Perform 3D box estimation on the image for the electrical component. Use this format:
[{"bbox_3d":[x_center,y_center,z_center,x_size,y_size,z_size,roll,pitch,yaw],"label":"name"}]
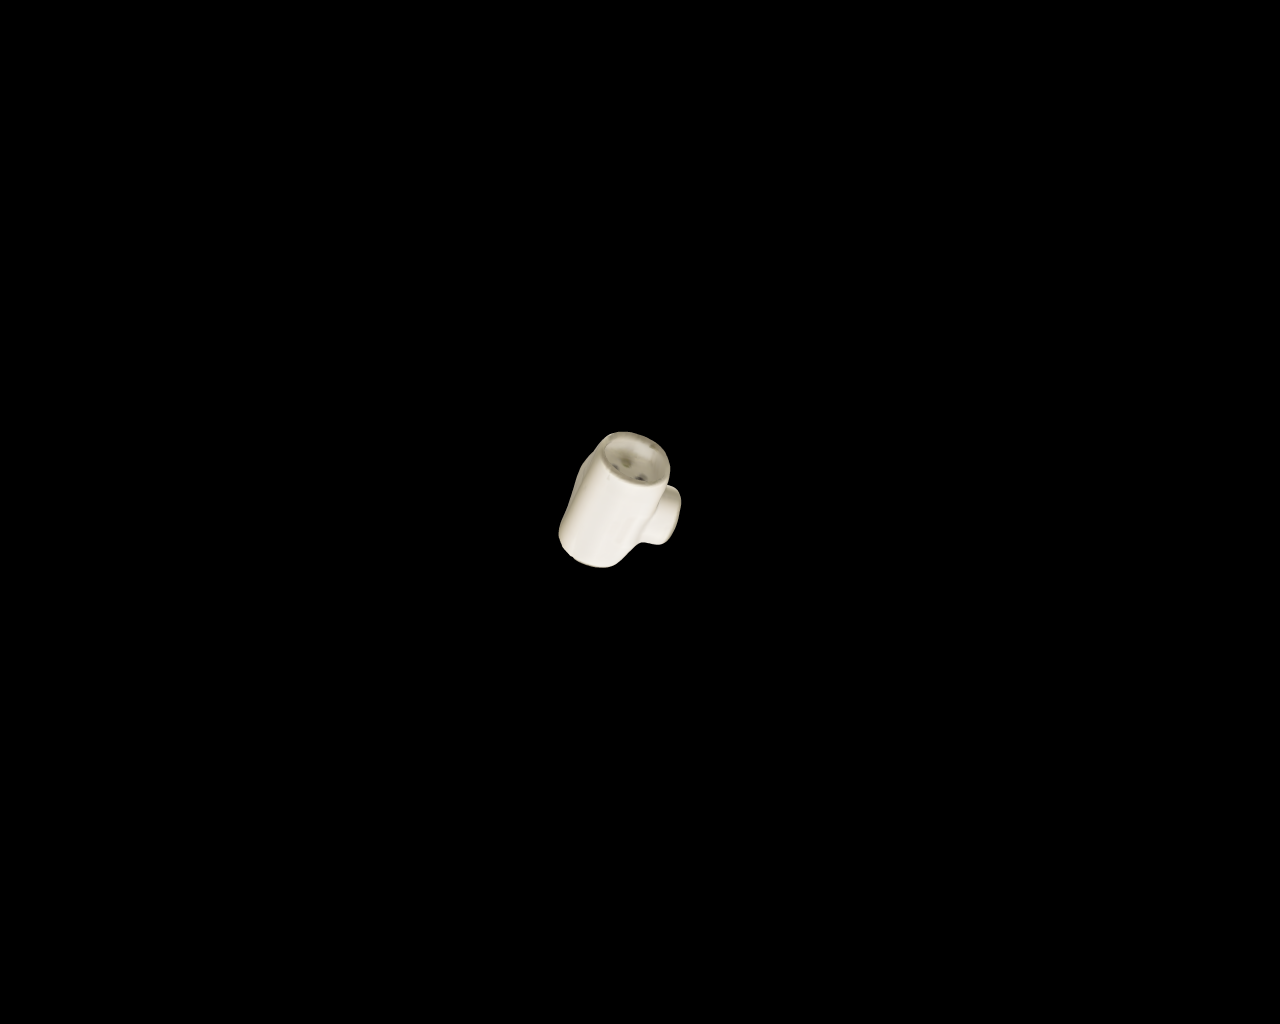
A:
[{"bbox_3d":[0.001,-0.003,0.650,0.079,0.043,0.077,15,-46,-15],"label":"electrical component"}]
